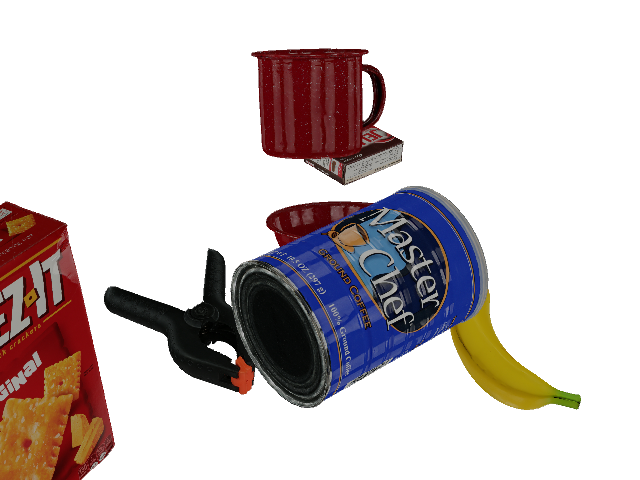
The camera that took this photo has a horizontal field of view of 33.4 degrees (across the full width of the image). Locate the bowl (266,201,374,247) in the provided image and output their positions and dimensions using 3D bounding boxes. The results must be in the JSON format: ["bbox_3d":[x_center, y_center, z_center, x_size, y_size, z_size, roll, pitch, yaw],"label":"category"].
[{"bbox_3d":[0.024,0.004,1.109,0.162,0.055,0.162,0,16,0],"label":"bowl"}]

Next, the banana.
[{"bbox_3d":[0.151,0.093,0.941,0.069,0.037,0.198,5,28,-22],"label":"banana"}]

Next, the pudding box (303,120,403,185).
[{"bbox_3d":[0.045,-0.124,1.486,0.113,0.039,0.090,-26,41,-32],"label":"pudding box"}]

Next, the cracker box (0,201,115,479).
[{"bbox_3d":[-0.233,0.107,0.746,0.072,0.214,0.164,16,38,28],"label":"cracker box"}]

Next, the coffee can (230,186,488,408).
[{"bbox_3d":[0.026,0.035,0.710,0.140,0.103,0.103,-25,14,-31],"label":"coffee can"}]

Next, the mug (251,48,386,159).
[{"bbox_3d":[0.002,-0.112,0.858,0.117,0.081,0.093,-10,15,-33],"label":"mug"}]

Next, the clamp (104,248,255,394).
[{"bbox_3d":[-0.101,0.069,0.957,0.120,0.039,0.172,-34,53,-27],"label":"clamp"}]
